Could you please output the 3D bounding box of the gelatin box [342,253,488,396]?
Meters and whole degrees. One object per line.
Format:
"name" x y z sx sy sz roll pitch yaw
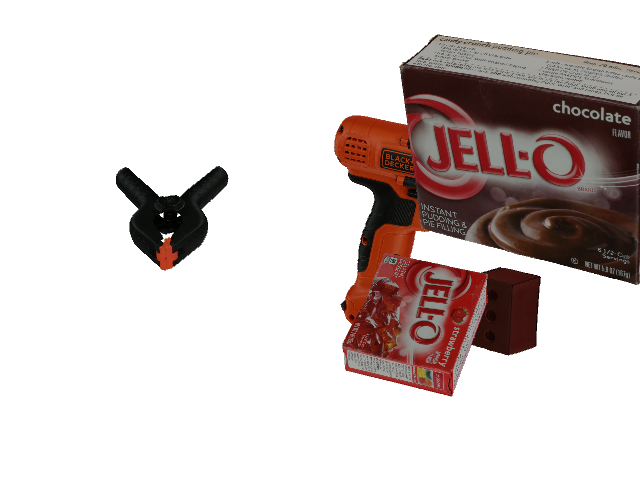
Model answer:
"gelatin box" 0.064 0.052 0.698 0.073 0.030 0.089 12 48 19

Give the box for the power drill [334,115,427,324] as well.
"power drill" 0.094 -0.005 0.902 0.185 0.188 0.057 16 25 24

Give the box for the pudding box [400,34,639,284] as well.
"pudding box" 0.094 -0.038 0.471 0.114 0.090 0.039 14 44 32

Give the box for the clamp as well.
"clamp" -0.147 -0.031 1.110 0.120 0.039 0.171 -11 38 -8

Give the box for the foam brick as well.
"foam brick" 0.190 0.073 1.103 0.053 0.078 0.051 13 19 43
